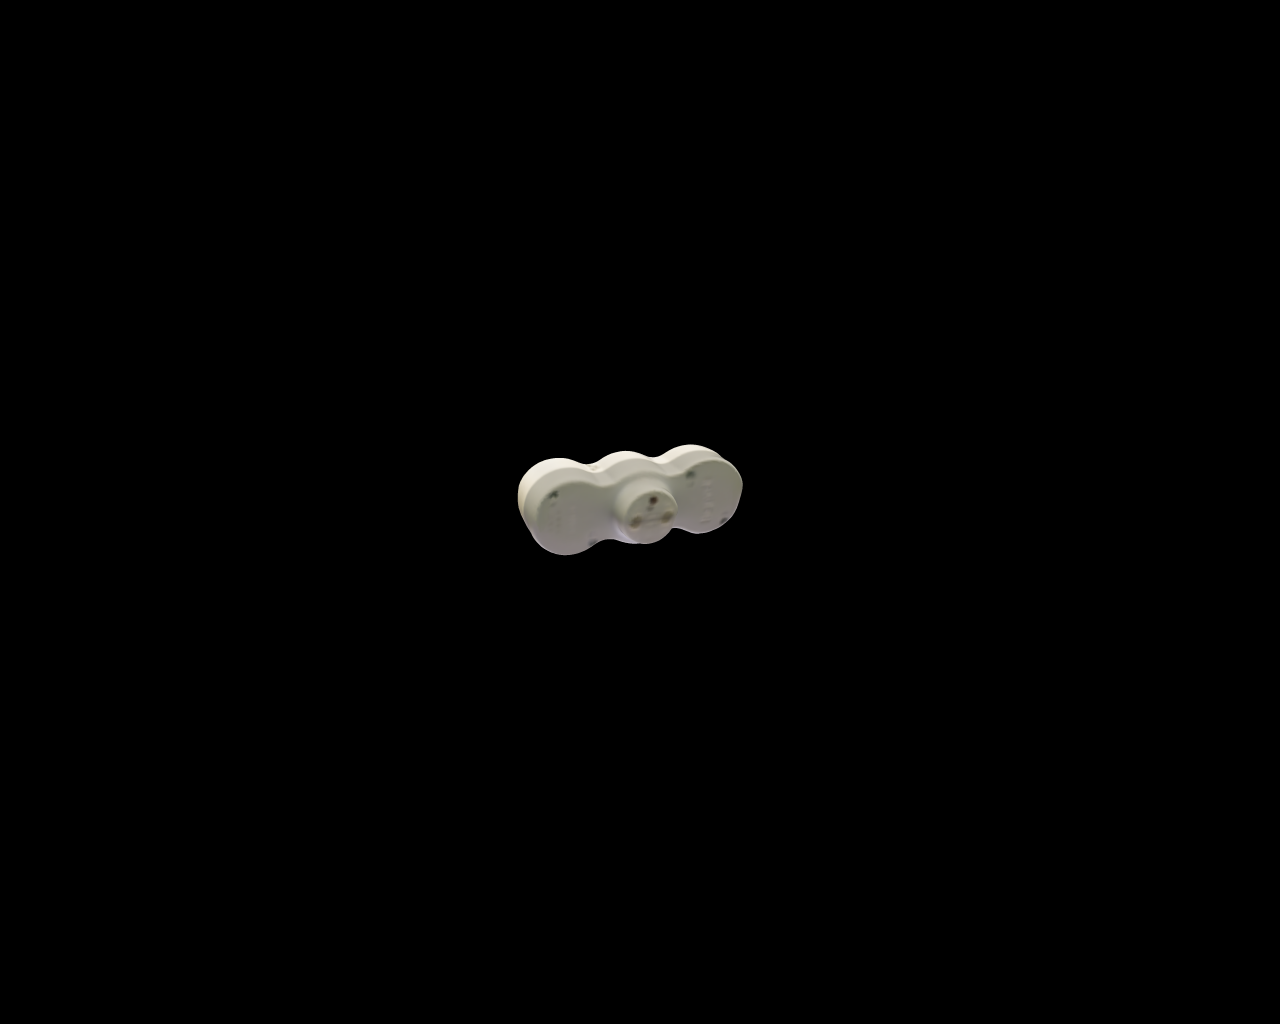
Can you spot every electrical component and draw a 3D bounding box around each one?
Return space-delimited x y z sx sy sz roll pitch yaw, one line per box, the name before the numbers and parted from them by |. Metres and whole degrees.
electrical component | 0.001 -0.003 0.650 0.138 0.052 0.074 -8 24 -18
